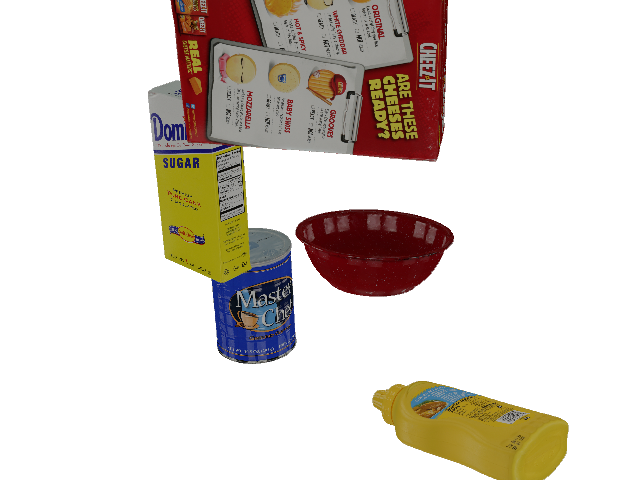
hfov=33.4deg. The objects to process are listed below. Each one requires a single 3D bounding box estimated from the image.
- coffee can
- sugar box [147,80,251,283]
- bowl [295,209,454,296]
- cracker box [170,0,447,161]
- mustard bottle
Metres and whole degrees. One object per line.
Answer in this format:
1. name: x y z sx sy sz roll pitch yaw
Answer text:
1. coffee can: -0.084 0.068 1.337 0.103 0.140 0.103 -2 25 1
2. sugar box: -0.115 -0.056 1.012 0.093 0.176 0.048 19 34 41
3. bowl: 0.055 0.016 1.093 0.162 0.055 0.162 1 18 -1
4. cracker box: -0.006 -0.156 0.859 0.214 0.164 0.072 5 34 11
5. mustard bottle: 0.128 0.174 1.008 0.192 0.058 0.096 13 20 40
